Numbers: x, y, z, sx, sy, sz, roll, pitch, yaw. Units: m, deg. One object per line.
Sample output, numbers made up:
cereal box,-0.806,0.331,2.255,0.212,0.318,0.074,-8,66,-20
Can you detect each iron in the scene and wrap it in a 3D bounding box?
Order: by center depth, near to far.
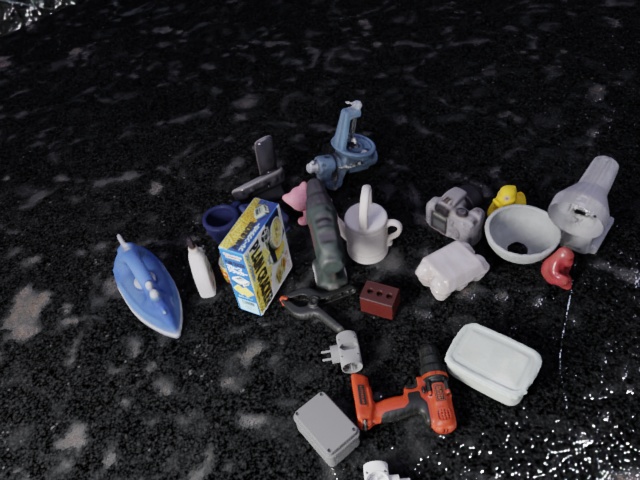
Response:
iron,-0.391,0.098,1.295,0.119,0.142,0.257,-31,51,-20

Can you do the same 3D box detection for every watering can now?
watering can,0.098,-0.041,1.321,0.173,0.194,0.100,-11,47,-2

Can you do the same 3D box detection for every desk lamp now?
desk lamp,0.587,-0.069,1.267,0.117,0.214,0.203,26,56,28

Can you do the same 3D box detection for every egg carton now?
egg carton,0.295,0.066,1.281,0.150,0.069,0.107,-27,50,-17

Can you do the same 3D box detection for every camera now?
camera,0.347,-0.078,1.386,0.137,0.101,0.142,-38,54,-25

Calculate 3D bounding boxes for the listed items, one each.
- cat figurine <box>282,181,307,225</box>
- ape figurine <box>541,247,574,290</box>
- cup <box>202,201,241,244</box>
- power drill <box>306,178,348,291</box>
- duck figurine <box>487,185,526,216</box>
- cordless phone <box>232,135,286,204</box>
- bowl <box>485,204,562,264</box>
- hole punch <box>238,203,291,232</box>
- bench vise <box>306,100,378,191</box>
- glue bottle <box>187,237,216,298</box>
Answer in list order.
cat figurine,-0.024,-0.092,1.437,0.127,0.118,0.067,11,50,17
ape figurine,0.526,0.053,1.247,0.076,0.092,0.078,32,59,31
cup,-0.230,-0.035,1.428,0.091,0.095,0.118,22,54,26
power drill,0.012,0.005,1.281,0.075,0.209,0.229,-12,47,-3
duck figurine,0.460,-0.098,1.399,0.105,0.086,0.077,-27,50,-16
cordless phone,-0.168,-0.182,1.492,0.148,0.185,0.094,-32,51,-20
bowl,0.461,-0.001,1.317,0.167,0.075,0.167,-4,47,4
hole punch,-0.140,-0.058,1.439,0.101,0.091,0.108,-38,54,-25
bench vise,0.064,-0.243,1.494,0.121,0.220,0.208,28,57,29
glue bottle,-0.274,0.053,1.298,0.037,0.173,0.078,-12,47,-3
